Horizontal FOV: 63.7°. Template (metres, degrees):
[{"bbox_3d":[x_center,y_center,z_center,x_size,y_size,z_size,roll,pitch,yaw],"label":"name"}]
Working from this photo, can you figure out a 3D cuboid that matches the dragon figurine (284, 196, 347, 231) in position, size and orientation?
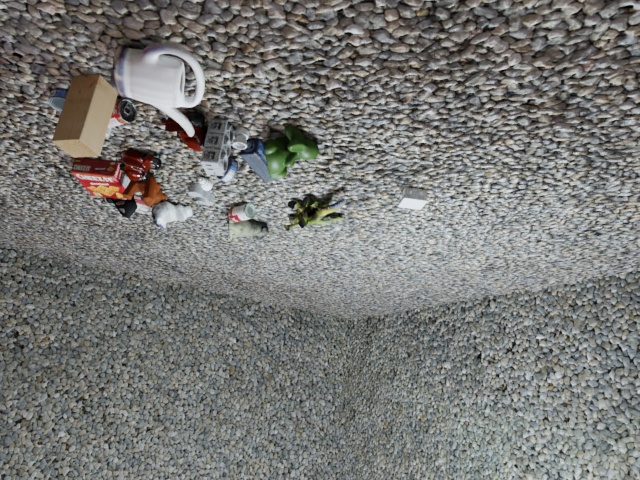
[{"bbox_3d":[0.006,-0.107,2.116,0.408,0.123,0.243,-8,174,38],"label":"dragon figurine"}]

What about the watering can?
[{"bbox_3d":[-0.417,-0.387,1.339,0.224,0.106,0.341,10,152,-11],"label":"watering can"}]

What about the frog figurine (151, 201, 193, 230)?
[{"bbox_3d":[-0.646,-0.124,2.247,0.160,0.125,0.134,-31,149,-4],"label":"frog figurine"}]
